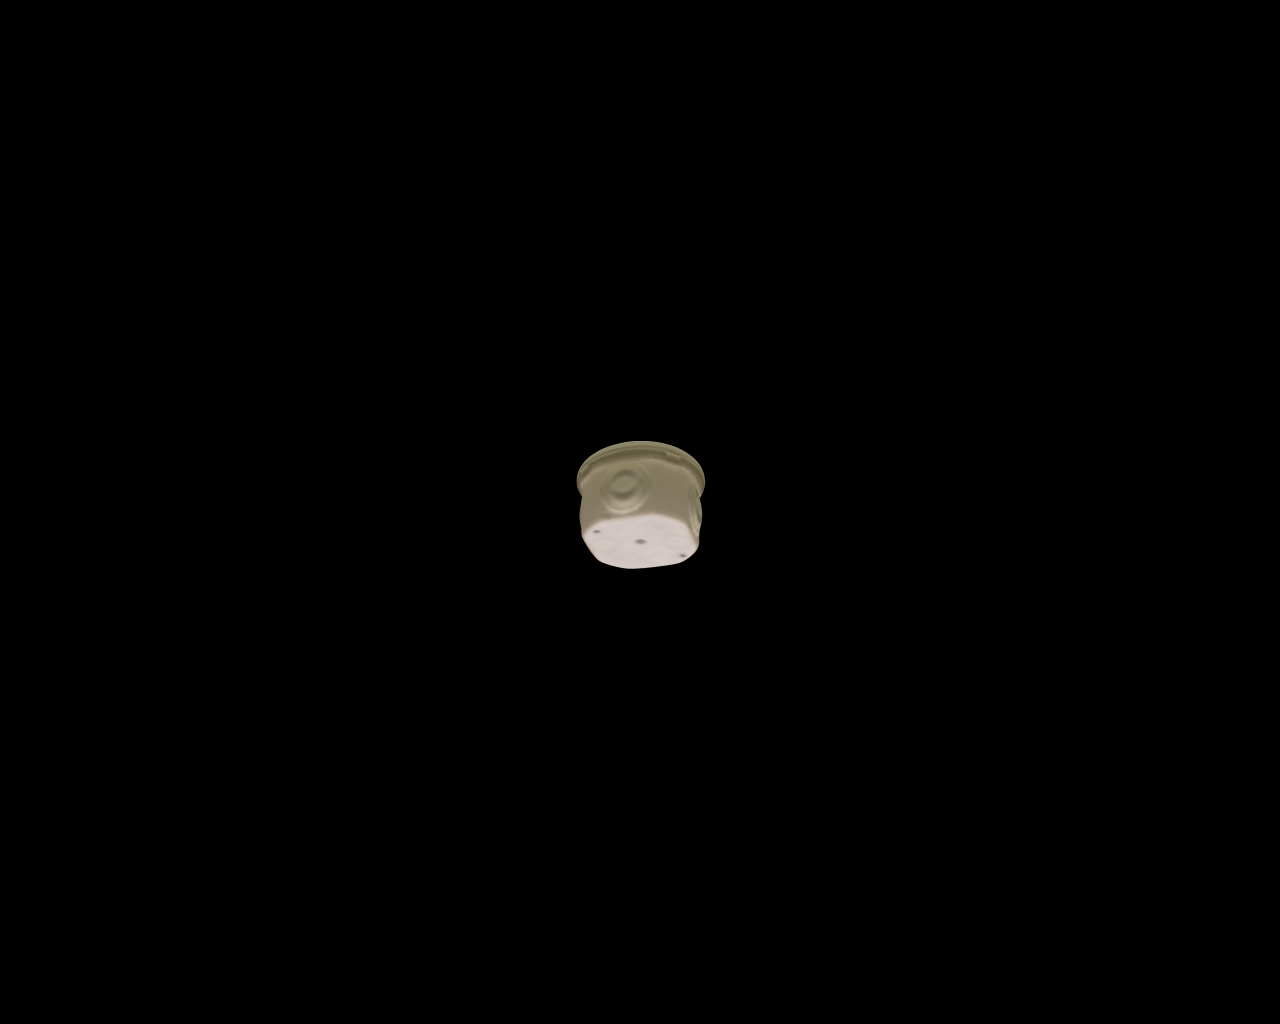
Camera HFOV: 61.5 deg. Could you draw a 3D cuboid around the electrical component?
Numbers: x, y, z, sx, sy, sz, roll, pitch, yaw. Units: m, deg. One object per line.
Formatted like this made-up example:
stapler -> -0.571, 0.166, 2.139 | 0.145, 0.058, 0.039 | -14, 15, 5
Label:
electrical component -> 0.001, -0.003, 0.650 | 0.080, 0.051, 0.080 | 0, -31, 0
